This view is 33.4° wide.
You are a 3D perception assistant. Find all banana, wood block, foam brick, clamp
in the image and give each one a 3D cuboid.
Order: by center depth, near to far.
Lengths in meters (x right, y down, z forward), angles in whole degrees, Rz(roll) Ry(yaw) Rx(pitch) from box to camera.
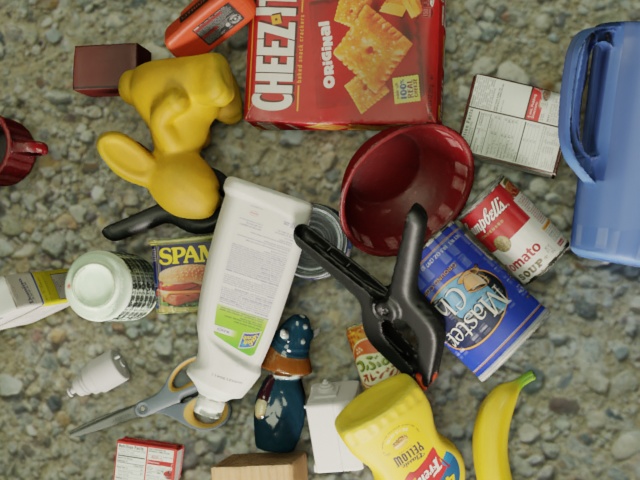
[{"bbox_3d":[0.078,0.057,1.080,0.165,0.036,0.210,-18,107,45],"label":"clamp"},{"bbox_3d":[0.198,0.239,1.141,0.070,0.037,0.198,-1,88,12],"label":"banana"},{"bbox_3d":[-0.058,0.341,1.159,0.090,0.090,0.206,-4,87,10],"label":"wood block"},{"bbox_3d":[-0.162,-0.058,1.219,0.171,0.039,0.120,-1,80,4],"label":"clamp"},{"bbox_3d":[-0.239,-0.195,1.232,0.078,0.053,0.051,-1,88,9],"label":"foam brick"}]

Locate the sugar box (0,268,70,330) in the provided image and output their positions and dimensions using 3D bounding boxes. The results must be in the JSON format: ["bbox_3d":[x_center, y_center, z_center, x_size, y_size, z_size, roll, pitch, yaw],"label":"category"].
[{"bbox_3d":[-0.340,0.068,1.178,0.093,0.176,0.048,-24,84,9],"label":"sugar box"}]

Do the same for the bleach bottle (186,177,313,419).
[{"bbox_3d":[-0.090,0.066,1.143,0.102,0.068,0.251,18,90,-7],"label":"bleach bottle"}]

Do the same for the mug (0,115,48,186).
[{"bbox_3d":[-0.373,-0.106,1.239,0.117,0.081,0.093,-3,87,11],"label":"mug"}]

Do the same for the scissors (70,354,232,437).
[{"bbox_3d":[-0.185,0.206,1.226,0.202,0.016,0.096,-36,82,8],"label":"scissors"}]

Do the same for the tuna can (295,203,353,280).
[{"bbox_3d":[-0.008,0.001,1.190,0.086,0.033,0.086,0,88,11],"label":"tuna can"}]

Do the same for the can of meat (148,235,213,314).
[{"bbox_3d":[-0.138,0.038,1.203,0.102,0.057,0.084,-4,90,11],"label":"can of meat"}]

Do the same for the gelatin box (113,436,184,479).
[{"bbox_3d":[-0.197,0.273,1.219,0.073,0.030,0.089,5,89,12],"label":"gelatin box"}]

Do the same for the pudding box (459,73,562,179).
[{"bbox_3d":[0.211,-0.123,1.151,0.113,0.039,0.090,15,91,13],"label":"pudding box"}]

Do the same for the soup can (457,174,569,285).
[{"bbox_3d":[0.204,-0.010,1.128,0.068,0.068,0.102,-45,89,6],"label":"soup can"}]

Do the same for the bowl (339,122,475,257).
[{"bbox_3d":[0.082,-0.063,1.138,0.162,0.162,0.055,-45,42,6],"label":"bowl"}]

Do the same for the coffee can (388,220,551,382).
[{"bbox_3d":[0.155,0.064,1.122,0.140,0.102,0.103,44,96,9],"label":"coffee can"}]

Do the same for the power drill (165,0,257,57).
[{"bbox_3d":[-0.160,-0.289,1.188,0.185,0.057,0.188,-35,59,16],"label":"power drill"}]

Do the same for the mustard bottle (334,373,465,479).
[{"bbox_3d":[0.099,0.237,1.121,0.096,0.058,0.191,-34,115,-6],"label":"mustard bottle"}]

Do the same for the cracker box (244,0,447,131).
[{"bbox_3d":[0.029,-0.204,1.172,0.214,0.072,0.164,2,88,11],"label":"cracker box"}]

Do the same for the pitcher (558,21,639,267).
[{"bbox_3d":[0.318,-0.097,1.082,0.149,0.144,0.243,10,93,19],"label":"pitcher"}]
